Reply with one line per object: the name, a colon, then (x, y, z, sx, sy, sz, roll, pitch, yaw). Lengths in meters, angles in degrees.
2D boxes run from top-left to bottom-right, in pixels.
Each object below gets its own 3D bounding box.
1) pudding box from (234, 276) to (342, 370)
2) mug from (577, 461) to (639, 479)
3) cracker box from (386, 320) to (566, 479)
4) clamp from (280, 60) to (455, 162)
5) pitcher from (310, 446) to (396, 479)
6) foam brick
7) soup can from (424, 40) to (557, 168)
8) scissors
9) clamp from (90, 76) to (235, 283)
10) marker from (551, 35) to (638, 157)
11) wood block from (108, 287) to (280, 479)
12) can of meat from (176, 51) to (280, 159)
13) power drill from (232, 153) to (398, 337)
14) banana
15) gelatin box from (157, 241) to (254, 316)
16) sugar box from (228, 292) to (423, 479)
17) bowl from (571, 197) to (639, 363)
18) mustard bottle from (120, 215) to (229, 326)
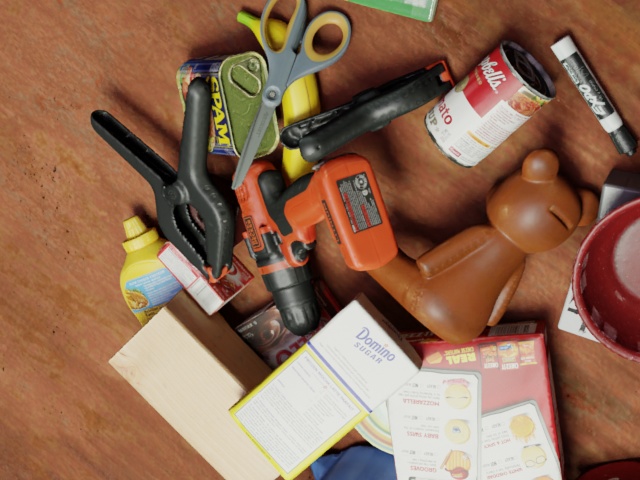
pudding box: (-0.022, 0.103, 1.147, 0.114, 0.039, 0.090, -31, 97, 32)
mug: (0.291, 0.270, 1.054, 0.117, 0.093, 0.081, -4, 108, 64)
cracker box: (0.155, 0.192, 1.059, 0.164, 0.072, 0.214, -7, 99, 17)
clamp: (0.040, -0.120, 0.995, 0.171, 0.120, 0.039, -26, 110, -14)
pitcher: (0.025, 0.338, 1.103, 0.149, 0.242, 0.145, -7, 111, 32)
foam brick: (-0.113, -0.033, 1.126, 0.078, 0.051, 0.053, 21, 117, 16)
soup can: (0.152, -0.121, 0.961, 0.068, 0.068, 0.102, 48, 122, 0)
scissors: (-0.025, -0.141, 1.006, 0.096, 0.016, 0.202, 6, 82, 0)
clamp: (-0.147, -0.056, 1.078, 0.165, 0.036, 0.210, -1, 114, 38)
marker: (0.245, -0.126, 0.945, 0.020, 0.020, 0.121, -31, 95, 31)
wood block: (-0.108, 0.159, 1.123, 0.206, 0.090, 0.091, 46, 107, -3)
can of meat: (-0.093, -0.134, 1.059, 0.084, 0.057, 0.102, 10, 117, 50)
power drill: (-0.007, 0.001, 1.021, 0.188, 0.057, 0.184, -14, 97, 56)
banana: (-0.028, -0.135, 1.059, 0.070, 0.037, 0.198, 4, 112, 50)
gelatin box: (-0.122, 0.028, 1.143, 0.089, 0.073, 0.030, 48, 120, 1)
sugar box: (0.005, 0.142, 1.028, 0.176, 0.048, 0.093, -42, 89, 13)
bowl: (0.297, 0.026, 0.911, 0.162, 0.055, 0.162, 5, 113, 11)
mustard bottle: (-0.168, 0.061, 1.186, 0.096, 0.058, 0.191, -20, 102, 28)
